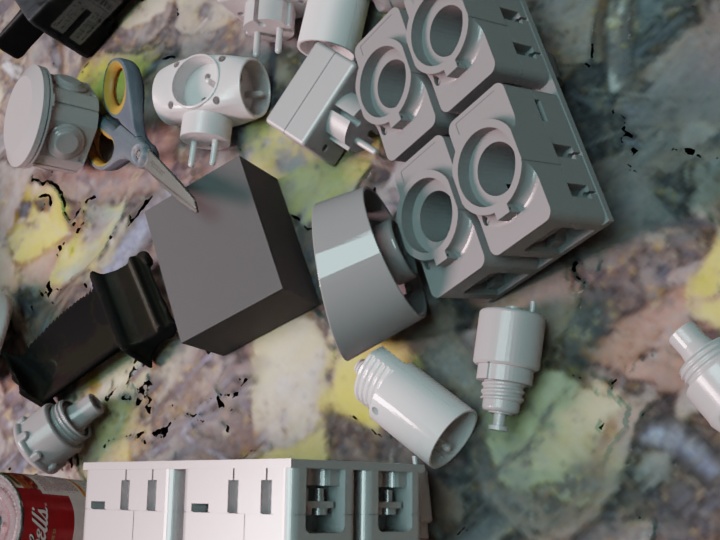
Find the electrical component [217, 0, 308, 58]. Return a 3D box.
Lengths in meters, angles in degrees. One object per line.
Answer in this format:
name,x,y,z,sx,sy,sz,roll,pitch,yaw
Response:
electrical component,-0.065,-0.192,0.785,0.066,0.047,0.076,-4,74,26

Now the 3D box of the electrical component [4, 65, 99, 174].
electrical component,-0.242,-0.115,0.837,0.080,0.051,0.080,-18,67,51

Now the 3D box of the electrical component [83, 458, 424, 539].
electrical component,-0.067,0.144,0.634,0.186,0.105,0.060,-10,74,42

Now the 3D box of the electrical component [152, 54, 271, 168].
electrical component,-0.111,-0.113,0.789,0.077,0.044,0.079,-1,75,27

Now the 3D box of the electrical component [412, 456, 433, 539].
electrical component,0.024,0.153,0.649,0.040,0.040,0.078,-13,71,23

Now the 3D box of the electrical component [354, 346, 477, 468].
electrical component,0.028,0.081,0.665,0.081,0.043,0.043,36,94,30

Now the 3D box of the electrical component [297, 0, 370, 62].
electrical component,-0.015,-0.191,0.761,0.043,0.043,0.081,7,79,28

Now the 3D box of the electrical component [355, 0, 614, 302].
electrical component,0.066,-0.087,0.658,0.105,0.060,0.186,-39,59,43

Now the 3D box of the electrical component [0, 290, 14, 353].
electrical component,-0.302,0.065,0.832,0.077,0.043,0.079,-91,24,-46

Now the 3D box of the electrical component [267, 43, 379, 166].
electrical component,-0.010,-0.104,0.733,0.077,0.047,0.065,35,94,30

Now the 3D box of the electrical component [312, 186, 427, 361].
electrical component,0.000,0.000,0.673,0.064,0.099,0.099,-24,66,13

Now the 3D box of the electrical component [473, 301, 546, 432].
electrical component,0.088,0.057,0.643,0.040,0.040,0.078,3,78,28

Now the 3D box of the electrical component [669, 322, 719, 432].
electrical component,0.196,0.056,0.587,0.043,0.043,0.062,-42,60,11

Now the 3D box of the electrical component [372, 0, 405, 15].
electrical component,0.039,-0.198,0.741,0.061,0.035,0.035,-6,73,23

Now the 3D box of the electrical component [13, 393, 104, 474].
electrical component,-0.216,0.114,0.781,0.062,0.048,0.048,-36,63,4
